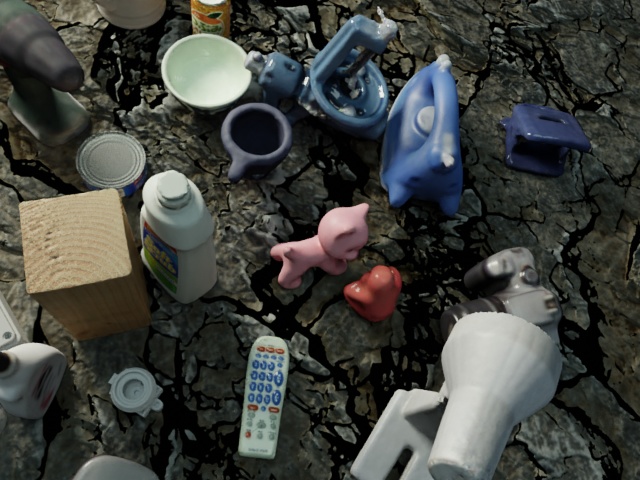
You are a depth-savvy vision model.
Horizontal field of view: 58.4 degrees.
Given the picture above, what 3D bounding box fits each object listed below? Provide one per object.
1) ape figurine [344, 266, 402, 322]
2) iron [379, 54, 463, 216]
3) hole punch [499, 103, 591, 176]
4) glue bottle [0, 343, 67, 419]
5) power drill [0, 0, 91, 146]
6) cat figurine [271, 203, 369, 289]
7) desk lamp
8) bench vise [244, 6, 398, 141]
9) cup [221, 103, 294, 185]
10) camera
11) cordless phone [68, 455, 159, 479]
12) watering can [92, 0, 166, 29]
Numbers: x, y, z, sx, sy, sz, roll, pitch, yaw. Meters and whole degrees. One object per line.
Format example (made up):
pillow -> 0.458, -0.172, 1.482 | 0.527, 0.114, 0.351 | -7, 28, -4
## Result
ape figurine -> 0.072, 0.060, 0.725 | 0.078, 0.092, 0.076 | -1, 69, -11
iron -> 0.159, -0.172, 0.807 | 0.119, 0.141, 0.258 | 8, 67, -8
hole punch -> 0.340, -0.163, 0.866 | 0.109, 0.091, 0.101 | 9, 67, -7
glue bottle -> -0.302, 0.135, 0.577 | 0.037, 0.173, 0.078 | 14, 67, -5
power drill -> -0.346, -0.207, 0.685 | 0.229, 0.208, 0.076 | 43, 67, 7
cat figurine -> 0.007, 0.003, 0.721 | 0.128, 0.117, 0.067 | -18, 73, -17
desk lamp -> 0.148, 0.196, 0.620 | 0.118, 0.213, 0.203 | 35, 66, 4
bench vise -> 0.008, -0.213, 0.750 | 0.207, 0.219, 0.121 | -2, 69, -12
cup -> -0.090, -0.109, 0.758 | 0.091, 0.095, 0.118 | 24, 66, -1
camera -> 0.227, 0.088, 0.739 | 0.137, 0.100, 0.143 | -10, 71, -15
cordless phone -> -0.219, 0.277, 0.531 | 0.094, 0.185, 0.147 | 18, 66, -3
watering can -> -0.270, -0.386, 0.778 | 0.101, 0.194, 0.173 | 13, 67, -5
